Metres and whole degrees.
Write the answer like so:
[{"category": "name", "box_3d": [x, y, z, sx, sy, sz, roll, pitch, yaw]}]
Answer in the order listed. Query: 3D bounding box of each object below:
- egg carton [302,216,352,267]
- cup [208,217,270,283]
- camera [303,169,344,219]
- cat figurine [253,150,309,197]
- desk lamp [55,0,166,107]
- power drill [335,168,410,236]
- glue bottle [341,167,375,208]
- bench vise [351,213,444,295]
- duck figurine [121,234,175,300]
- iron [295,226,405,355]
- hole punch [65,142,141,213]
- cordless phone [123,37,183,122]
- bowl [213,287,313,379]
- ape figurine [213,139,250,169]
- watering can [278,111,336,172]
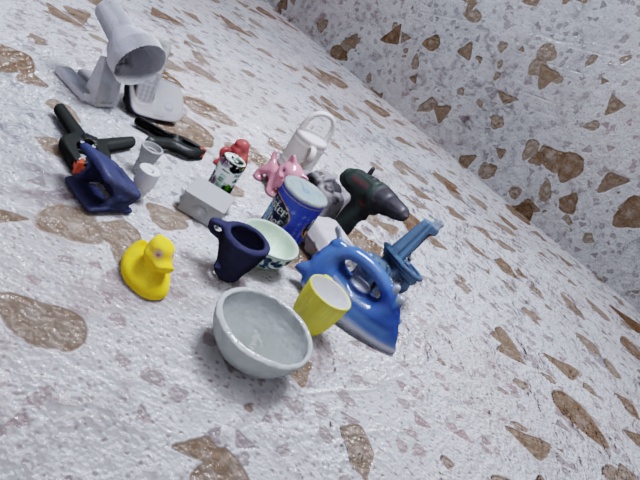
[{"category": "egg carton", "box_3d": [0.012, 0.005, 1.293, 0.108, 0.069, 0.150, 10, 34, -43]}, {"category": "cup", "box_3d": [-0.159, 0.021, 1.014, 0.118, 0.095, 0.092, 33, 24, -5]}, {"category": "camera", "box_3d": [0.014, -0.123, 1.489, 0.143, 0.100, 0.137, 45, 26, 22]}, {"category": "cat figurine", "box_3d": [-0.091, -0.169, 1.418, 0.067, 0.117, 0.127, 3, 39, -50]}, {"category": "desk lamp", "box_3d": [-0.456, -0.397, 1.250, 0.203, 0.213, 0.118, 43, 26, 18]}, {"category": "power drill", "box_3d": [0.093, -0.055, 1.336, 0.076, 0.208, 0.229, 12, 33, -41]}, {"category": "glue bottle", "box_3d": [0.094, -0.120, 1.497, 0.078, 0.173, 0.037, 17, 30, -34]}, {"category": "bench vise", "box_3d": [0.178, 0.040, 1.257, 0.121, 0.219, 0.208, 43, 26, 18]}, {"category": "duck figurine", "box_3d": [-0.257, 0.029, 0.886, 0.078, 0.086, 0.104, 7, 37, -46]}, {"category": "iron", "box_3d": [0.083, 0.095, 1.132, 0.258, 0.141, 0.119, 40, 25, 10]}, {"category": "hole punch", "box_3d": [-0.367, -0.108, 0.989, 0.108, 0.091, 0.101, 47, 27, 24]}, {"category": "cordless phone", "box_3d": [-0.372, -0.377, 1.354, 0.148, 0.185, 0.094, 1, 41, -51]}, {"category": "bowl", "box_3d": [-0.098, 0.154, 0.876, 0.168, 0.074, 0.167, 28, 25, -14]}, {"category": "ape figurine", "box_3d": [-0.201, -0.204, 1.372, 0.076, 0.092, 0.077, 18, 29, -33]}, {"category": "watering can", "box_3d": [-0.032, -0.279, 1.598, 0.101, 0.194, 0.172, 10, 34, -43]}]
